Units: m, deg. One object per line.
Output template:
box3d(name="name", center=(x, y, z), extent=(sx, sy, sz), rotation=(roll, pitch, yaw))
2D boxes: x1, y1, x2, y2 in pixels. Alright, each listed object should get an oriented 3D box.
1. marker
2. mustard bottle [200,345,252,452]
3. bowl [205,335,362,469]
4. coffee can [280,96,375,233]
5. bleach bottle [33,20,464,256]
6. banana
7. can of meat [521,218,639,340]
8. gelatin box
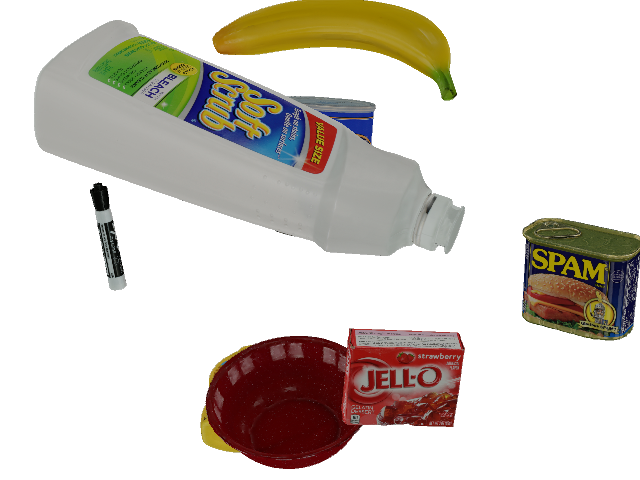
box3d(name="marker", center=(-0.230, -0.004, 1.156), extent=(0.020, 0.121, 0.020), rotation=(-6, 21, 2))
box3d(name="mustard bottle", center=(-0.093, 0.187, 1.339), extent=(0.096, 0.058, 0.191), rotation=(-2, 26, 1))
box3d(name="bowl", center=(-0.026, 0.165, 1.024), extent=(0.162, 0.055, 0.162), rotation=(-4, 37, 3))
box3d(name="coffee can", center=(0.003, -0.080, 1.143), extent=(0.103, 0.140, 0.103), rotation=(4, 12, -1))
box3d(name="bleach bottle", center=(-0.036, -0.053, 0.621), extent=(0.251, 0.068, 0.102), rotation=(21, 37, 14))
box3d(name="banana", center=(0.017, -0.156, 0.814), extent=(0.198, 0.069, 0.037), rotation=(13, -40, 18))
box3d(name="can of meat", center=(0.227, 0.034, 0.937), extent=(0.102, 0.084, 0.057), rotation=(15, 27, 34))
box3d(name="gelatin box", center=(0.063, 0.108, 0.831), extent=(0.089, 0.073, 0.030), rotation=(2, 27, -4))
